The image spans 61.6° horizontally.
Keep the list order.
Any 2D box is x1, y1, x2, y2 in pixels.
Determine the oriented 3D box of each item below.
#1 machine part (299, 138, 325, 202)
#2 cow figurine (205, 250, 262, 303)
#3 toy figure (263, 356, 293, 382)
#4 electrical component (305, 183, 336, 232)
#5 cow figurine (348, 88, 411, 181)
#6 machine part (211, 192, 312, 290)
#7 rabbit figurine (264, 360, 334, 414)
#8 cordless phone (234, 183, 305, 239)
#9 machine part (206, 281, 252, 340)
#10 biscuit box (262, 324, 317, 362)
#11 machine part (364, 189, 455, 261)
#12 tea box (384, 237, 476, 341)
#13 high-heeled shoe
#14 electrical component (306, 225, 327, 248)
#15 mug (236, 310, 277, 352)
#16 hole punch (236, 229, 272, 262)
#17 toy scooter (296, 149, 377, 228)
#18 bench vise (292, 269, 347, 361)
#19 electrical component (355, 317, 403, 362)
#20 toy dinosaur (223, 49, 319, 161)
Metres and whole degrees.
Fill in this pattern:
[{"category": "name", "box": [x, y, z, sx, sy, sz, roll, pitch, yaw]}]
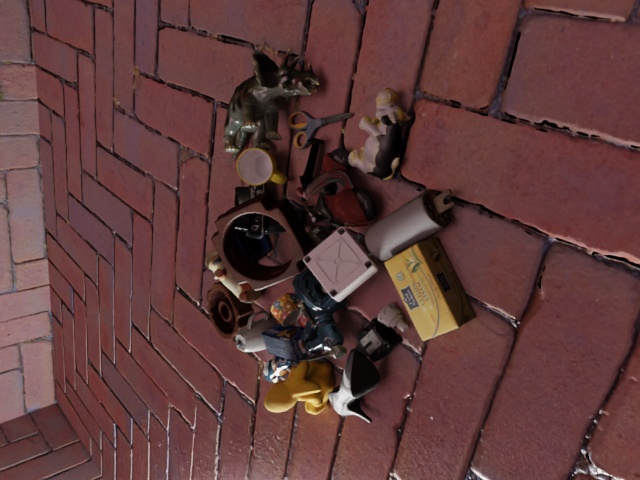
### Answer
[{"category": "machine part", "box": [-0.023, -0.161, 1.204, 0.039, 0.084, 0.138, 14, 111, -1]}, {"category": "cow figurine", "box": [-0.240, 0.098, 1.488, 0.195, 0.085, 0.127, 39, 170, 16]}, {"category": "toy figure", "box": [-0.111, 0.336, 1.424, 0.064, 0.058, 0.154, 61, 149, 17]}, {"category": "electrical component", "box": [0.011, -0.077, 1.206, 0.078, 0.045, 0.102, 48, 131, 30]}, {"category": "cow figurine", "box": [0.125, -0.200, 1.031, 0.098, 0.068, 0.167, 40, 130, 27]}, {"category": "machine part", "box": [-0.136, 0.002, 1.268, 0.201, 0.087, 0.201, -23, 104, 20]}, {"category": "rabbit figurine", "box": [-0.049, 0.362, 1.295, 0.122, 0.173, 0.162, 62, 141, 21]}, {"category": "cordless phone", "box": [-0.118, -0.082, 1.333, 0.184, 0.088, 0.146, -5, 77, 30]}, {"category": "machine part", "box": [-0.267, 0.204, 1.579, 0.180, 0.056, 0.179, 17, 114, 44]}, {"category": "biscuit box", "box": [-0.082, 0.254, 1.343, 0.203, 0.059, 0.062, -9, 104, 64]}, {"category": "machine part", "box": [0.165, -0.025, 1.028, 0.243, 0.079, 0.079, -35, 74, 45]}, {"category": "tea box", "box": [0.207, 0.092, 1.017, 0.098, 0.068, 0.169, -38, 75, 45]}, {"category": "high-heeled shoe", "box": [0.058, 0.308, 1.202, 0.145, 0.086, 0.248, 28, 136, 45]}, {"category": "electrical component", "box": [-0.003, -0.004, 1.233, 0.063, 0.021, 0.094, 46, 156, -4]}, {"category": "mug", "box": [-0.171, 0.250, 1.447, 0.081, 0.107, 0.109, 20, 117, 42]}, {"category": "hole punch", "box": [-0.203, 0.007, 1.435, 0.116, 0.092, 0.142, -36, 77, 50]}, {"category": "toy scooter", "box": [0.028, -0.094, 1.122, 0.075, 0.135, 0.184, 66, 178, -72]}, {"category": "bench vise", "box": [0.020, 0.133, 1.178, 0.240, 0.129, 0.224, -57, 36, 36]}, {"category": "electrical component", "box": [0.117, 0.225, 1.168, 0.075, 0.048, 0.119, 53, 134, 25]}, {"category": "toy dinosaur", "box": [-0.160, -0.319, 1.283, 0.405, 0.131, 0.192, -9, 75, 59]}]
